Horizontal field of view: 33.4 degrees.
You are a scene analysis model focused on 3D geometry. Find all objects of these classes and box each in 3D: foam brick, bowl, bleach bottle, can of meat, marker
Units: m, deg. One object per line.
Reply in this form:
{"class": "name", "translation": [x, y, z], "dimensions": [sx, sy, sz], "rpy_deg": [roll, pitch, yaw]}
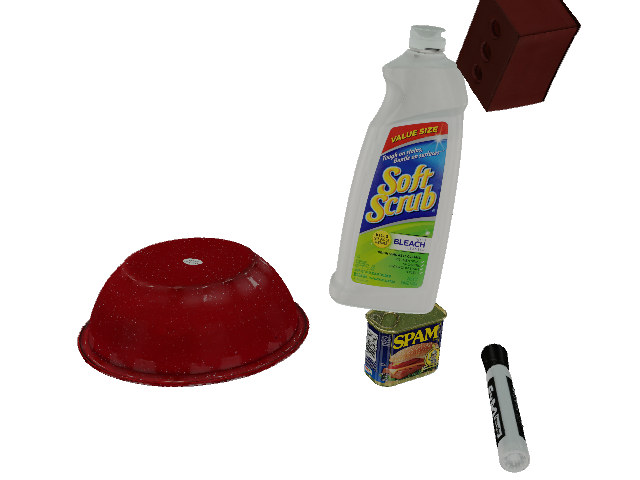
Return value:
{"class": "foam brick", "translation": [0.138, -0.138, 0.754], "dimensions": [0.051, 0.053, 0.078], "rpy_deg": [-15, -32, -21]}
{"class": "bowl", "translation": [-0.089, 0.039, 0.739], "dimensions": [0.162, 0.055, 0.162], "rpy_deg": [-1, 21, 0]}
{"class": "bleach bottle", "translation": [0.071, -0.063, 0.944], "dimensions": [0.102, 0.251, 0.068], "rpy_deg": [7, 19, 3]}
{"class": "can of meat", "translation": [0.105, 0.129, 1.344], "dimensions": [0.101, 0.084, 0.058], "rpy_deg": [-12, 30, -29]}
{"class": "marker", "translation": [0.123, 0.108, 0.715], "dimensions": [0.020, 0.020, 0.121], "rpy_deg": [0, 29, 2]}
